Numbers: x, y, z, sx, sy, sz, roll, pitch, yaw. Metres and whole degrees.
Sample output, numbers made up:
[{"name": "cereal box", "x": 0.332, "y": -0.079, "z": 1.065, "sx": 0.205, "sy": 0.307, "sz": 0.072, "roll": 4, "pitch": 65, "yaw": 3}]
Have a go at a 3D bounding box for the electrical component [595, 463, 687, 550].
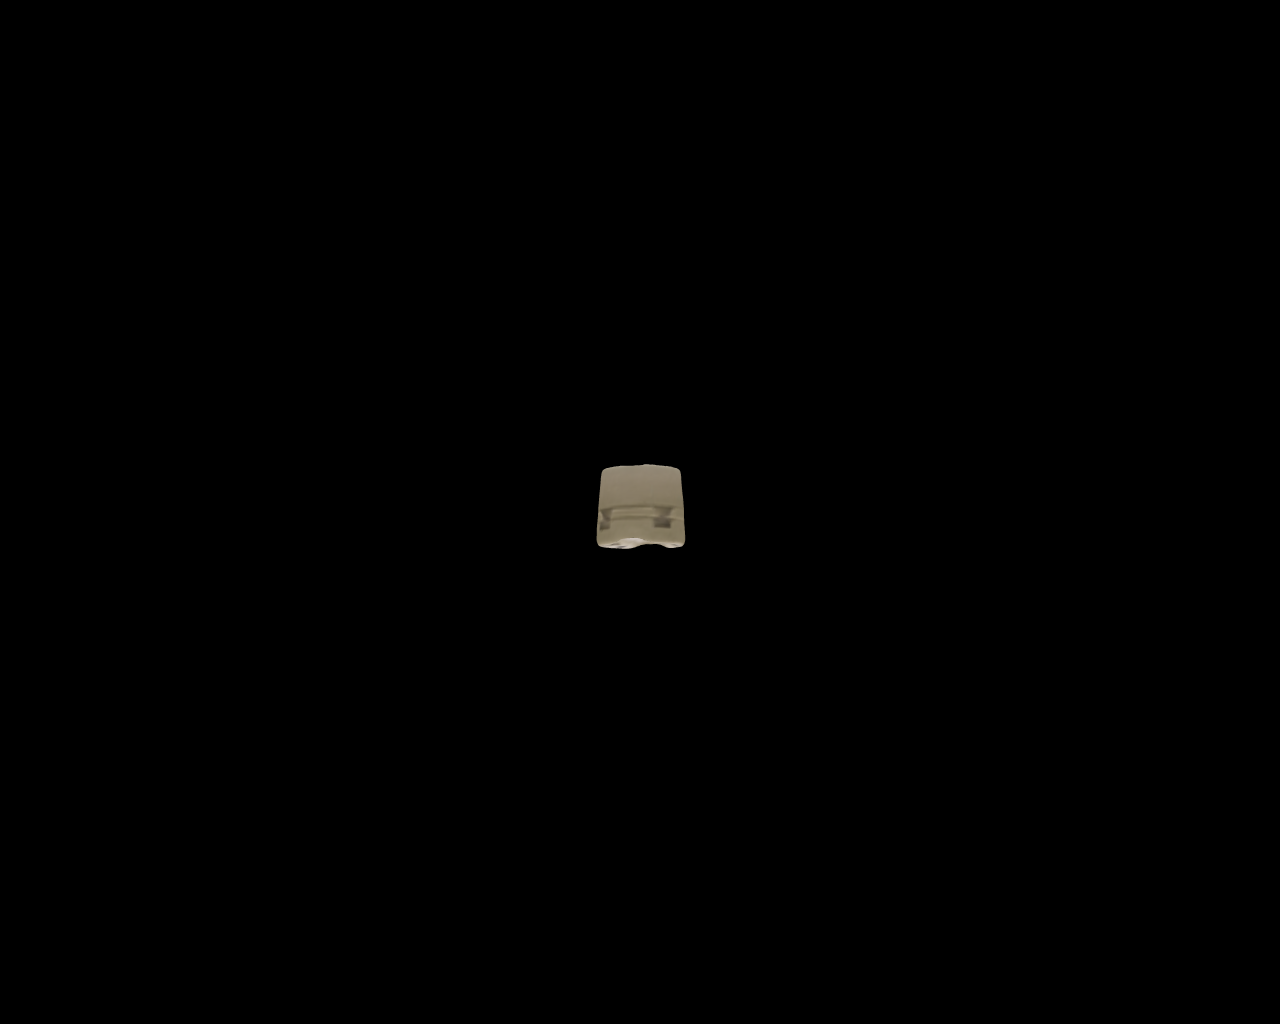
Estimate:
[{"name": "electrical component", "x": 0.001, "y": -0.003, "z": 0.650, "sx": 0.055, "sy": 0.047, "sz": 0.055, "roll": 0, "pitch": -7, "yaw": 0}]
